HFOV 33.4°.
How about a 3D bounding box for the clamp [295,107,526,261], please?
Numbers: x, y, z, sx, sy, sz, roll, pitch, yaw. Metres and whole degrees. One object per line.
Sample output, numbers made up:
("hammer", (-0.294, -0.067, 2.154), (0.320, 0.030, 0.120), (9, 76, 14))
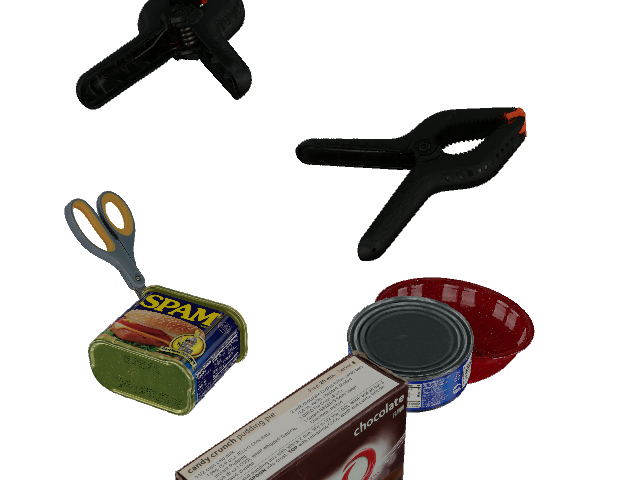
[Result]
("clamp", (0.095, -0.064, 0.967), (0.210, 0.164, 0.036), (-17, -44, -3))

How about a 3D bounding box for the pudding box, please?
("pudding box", (-0.010, 0.115, 0.486), (0.039, 0.090, 0.113), (30, 46, 34))

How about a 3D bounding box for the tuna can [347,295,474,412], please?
("tuna can", (0.061, 0.077, 0.730), (0.086, 0.034, 0.086), (-2, 36, 1))

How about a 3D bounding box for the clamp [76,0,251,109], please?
("clamp", (-0.089, -0.145, 0.761), (0.120, 0.039, 0.171), (8, 44, 13))

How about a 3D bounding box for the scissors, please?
("scissors", (-0.199, 0.026, 1.162), (0.016, 0.201, 0.096), (-28, 21, 33))

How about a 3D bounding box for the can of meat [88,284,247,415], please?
("can of meat", (-0.123, 0.088, 0.859), (0.102, 0.057, 0.083), (14, 34, 22))

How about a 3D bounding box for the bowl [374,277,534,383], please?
("bowl", (0.131, 0.098, 1.080), (0.162, 0.055, 0.162), (5, 26, -3))
